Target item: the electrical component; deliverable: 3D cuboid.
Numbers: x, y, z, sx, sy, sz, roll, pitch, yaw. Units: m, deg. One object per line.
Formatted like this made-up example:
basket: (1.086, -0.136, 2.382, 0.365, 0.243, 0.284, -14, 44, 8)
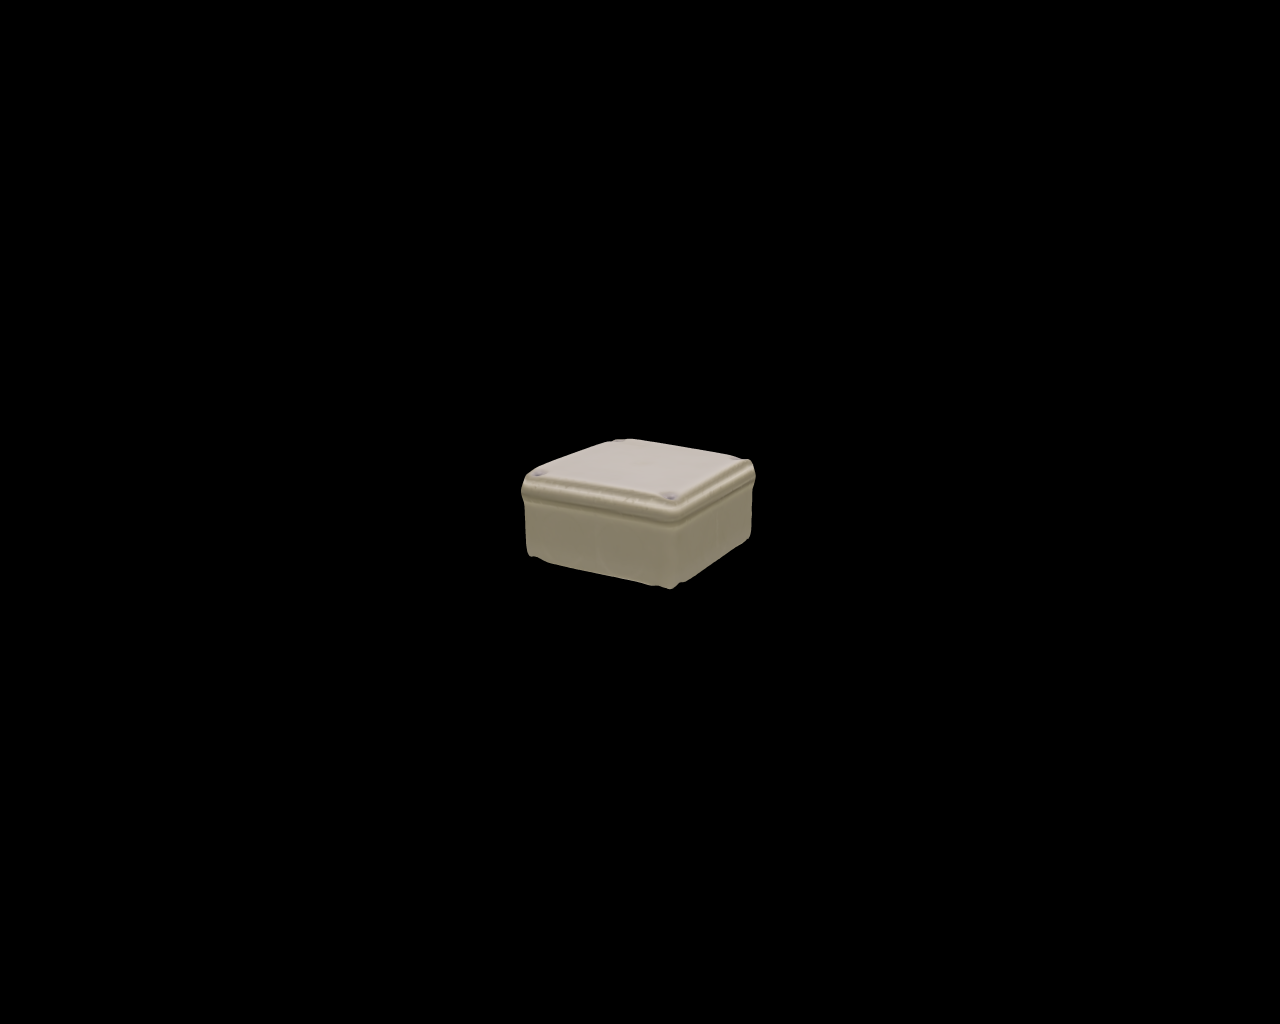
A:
electrical component: (0.001, -0.003, 0.650, 0.109, 0.056, 0.109, 11, 21, 30)
